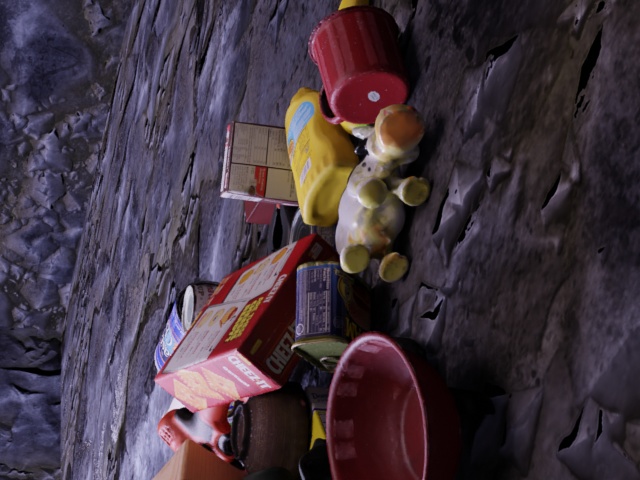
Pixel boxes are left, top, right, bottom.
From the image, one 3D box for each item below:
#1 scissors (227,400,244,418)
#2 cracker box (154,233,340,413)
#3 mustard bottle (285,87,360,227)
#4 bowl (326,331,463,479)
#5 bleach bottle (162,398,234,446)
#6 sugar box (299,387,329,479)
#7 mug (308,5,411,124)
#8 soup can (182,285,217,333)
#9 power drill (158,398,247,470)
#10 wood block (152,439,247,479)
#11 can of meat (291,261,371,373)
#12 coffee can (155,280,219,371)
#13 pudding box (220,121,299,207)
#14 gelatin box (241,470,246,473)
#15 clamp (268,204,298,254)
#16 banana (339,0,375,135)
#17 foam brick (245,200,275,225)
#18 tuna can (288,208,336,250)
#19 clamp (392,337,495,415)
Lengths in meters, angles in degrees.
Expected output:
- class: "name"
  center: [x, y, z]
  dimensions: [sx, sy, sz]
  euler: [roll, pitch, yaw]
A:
- class: "scissors"
  center: [-0.085, 0.172, 1.321]
  dimensions: [0.202, 0.016, 0.096]
  euler: [-11, 98, 37]
- class: "cracker box"
  center: [-0.074, 0.096, 1.163]
  dimensions: [0.214, 0.072, 0.164]
  euler: [-25, 27, 55]
- class: "mustard bottle"
  center: [-0.003, -0.110, 1.199]
  dimensions: [0.191, 0.058, 0.096]
  euler: [-104, 29, -45]
- class: "bowl"
  center: [0.064, 0.152, 0.832]
  dimensions: [0.162, 0.055, 0.162]
  euler: [-178, 90, -64]
- class: "bleach bottle"
  center: [-0.135, 0.182, 1.420]
  dimensions: [0.068, 0.102, 0.251]
  euler: [-107, 30, -41]
- class: "sugar box"
  center: [0.011, 0.234, 1.067]
  dimensions: [0.176, 0.048, 0.093]
  euler: [-121, 41, -59]
- class: "mug"
  center: [0.035, -0.162, 1.055]
  dimensions: [0.117, 0.093, 0.081]
  euler: [-45, 45, 38]
- class: "soup can"
  center: [-0.128, 0.098, 1.427]
  dimensions: [0.069, 0.102, 0.068]
  euler: [-173, 90, -71]
- class: "power drill"
  center: [-0.110, 0.231, 1.307]
  dimensions: [0.185, 0.057, 0.188]
  euler: [38, 122, 21]
- class: "wood block"
  center: [-0.128, 0.304, 1.069]
  dimensions: [0.090, 0.090, 0.206]
  euler: [-50, 15, 14]
- class: "can of meat"
  center: [0.014, 0.076, 1.039]
  dimensions: [0.102, 0.057, 0.084]
  euler: [44, -138, -57]
- class: "coffee can"
  center: [-0.176, 0.140, 1.552]
  dimensions: [0.140, 0.102, 0.103]
  euler: [118, 152, -47]
- class: "pudding box"
  center: [-0.057, -0.090, 1.269]
  dimensions: [0.039, 0.113, 0.090]
  euler: [170, 107, -74]
- class: "gelatin box"
  center: [-0.089, 0.301, 1.237]
  dimensions: [0.073, 0.089, 0.030]
  euler: [-47, 63, 14]
- class: "clamp"
  center: [-0.038, 0.030, 1.291]
  dimensions: [0.120, 0.039, 0.171]
  euler: [1, 88, 60]
- class: "banana"
  center: [0.037, -0.188, 1.152]
  dimensions: [0.070, 0.037, 0.198]
  euler: [-29, 56, 45]
- class: "foam brick"
  center: [-0.061, -0.058, 1.365]
  dimensions: [0.078, 0.051, 0.053]
  euler: [130, 141, -59]
- class: "tuna can"
  center: [-0.008, 0.001, 1.216]
  dimensions: [0.086, 0.033, 0.086]
  euler: [-174, 90, -71]
- class: "clamp"
  center: [0.076, 0.158, 0.917]
  dimensions: [0.210, 0.036, 0.165]
  euler: [-129, 49, -60]
